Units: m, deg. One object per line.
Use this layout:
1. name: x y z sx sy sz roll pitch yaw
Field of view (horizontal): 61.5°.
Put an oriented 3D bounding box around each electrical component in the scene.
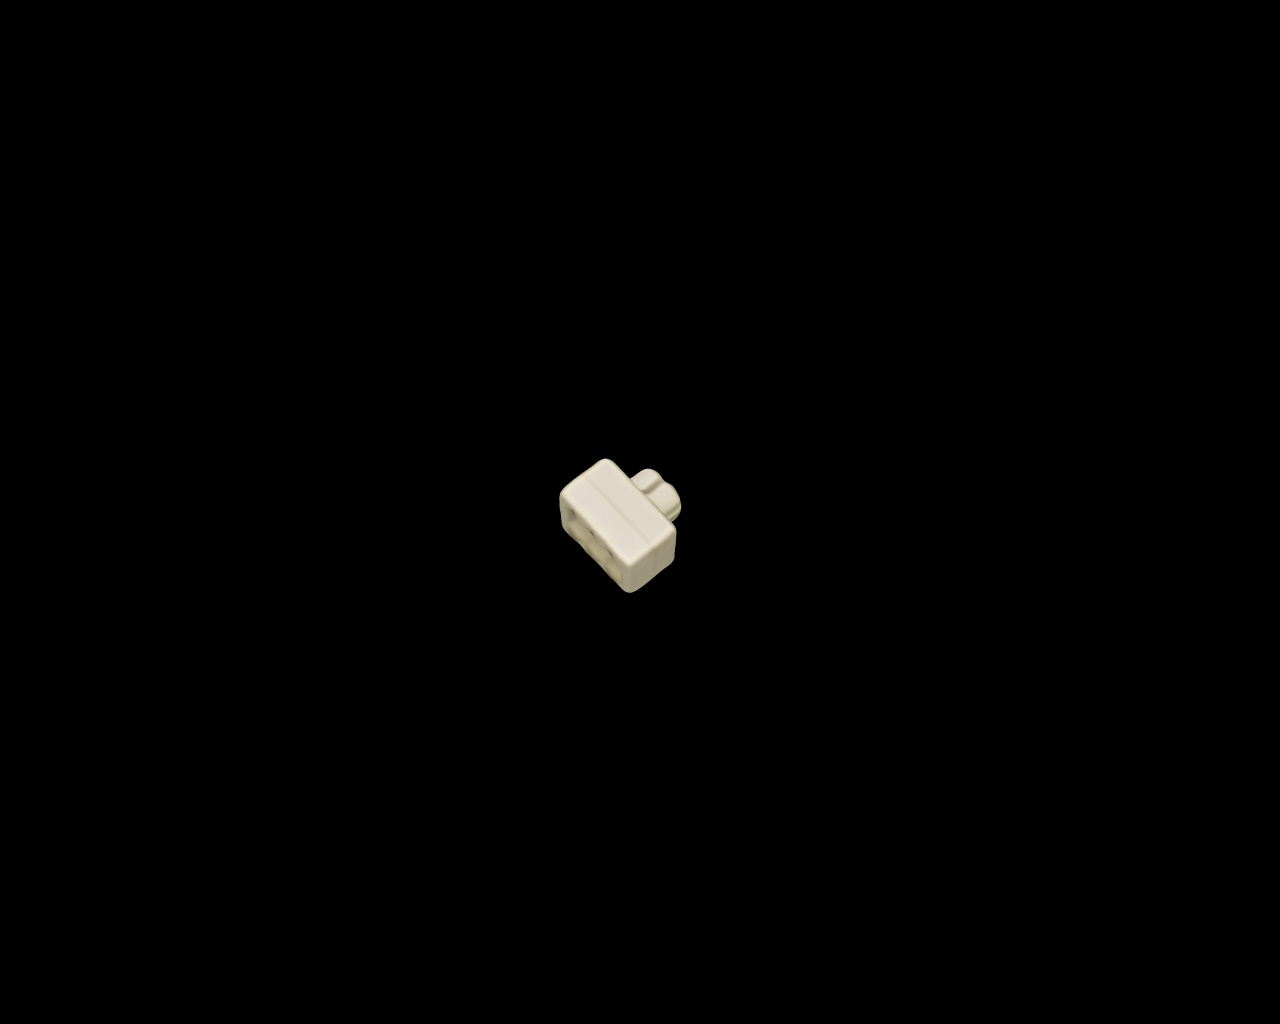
1. electrical component: 0.001 -0.003 0.650 0.077 0.066 0.047 -38 -19 -16
